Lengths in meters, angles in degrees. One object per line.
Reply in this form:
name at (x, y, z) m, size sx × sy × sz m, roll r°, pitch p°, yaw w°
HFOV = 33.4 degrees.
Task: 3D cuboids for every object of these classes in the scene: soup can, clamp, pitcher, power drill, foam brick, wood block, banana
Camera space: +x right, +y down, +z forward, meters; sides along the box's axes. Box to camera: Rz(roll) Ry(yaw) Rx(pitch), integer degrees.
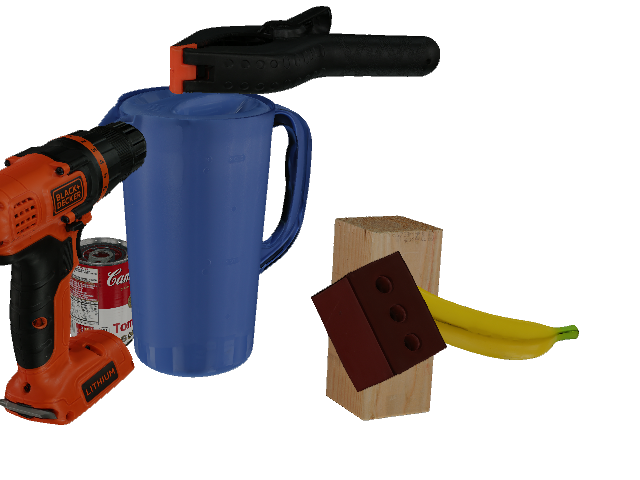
soup can at (-0.228, 0.056, 1.115) m, size 0.068 × 0.102 × 0.068 m, roll 3°, pitch 22°, yaw -2°
clamp at (-0.024, -0.121, 0.671) m, size 0.171 × 0.039 × 0.120 m, roll -9°, pitch 21°, yaw -30°
pitcher at (-0.100, -0.010, 0.937) m, size 0.149 × 0.243 × 0.144 m, roll 9°, pitch 21°, yaw 16°
power drill at (-0.177, 0.019, 0.755) m, size 0.057 × 0.188 × 0.184 m, roll 8°, pitch 24°, yaw 24°
foam brick at (0.040, 0.057, 0.745) m, size 0.052 × 0.078 × 0.051 m, roll -23°, pitch -7°, yaw -37°
wood block at (0.068, 0.082, 1.180) m, size 0.090 × 0.206 × 0.091 m, roll -3°, pitch 13°, yaw -28°
banana at (0.122, 0.070, 0.940) m, size 0.198 × 0.037 × 0.069 m, roll 17°, pitch 14°, yaw 31°
